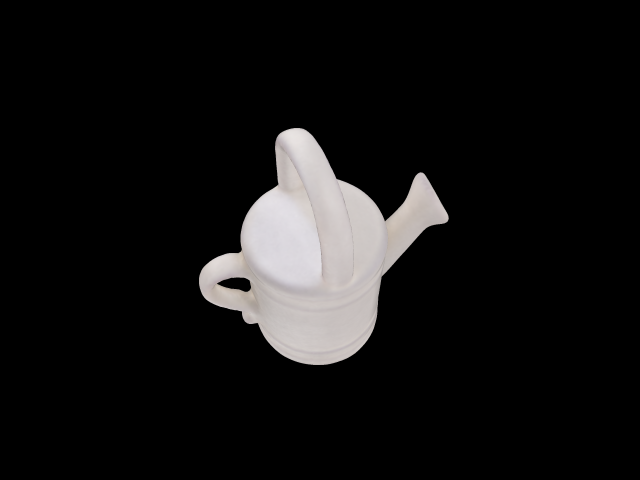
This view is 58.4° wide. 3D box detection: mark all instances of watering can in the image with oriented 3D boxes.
[{"bbox_3d":[0.003,0.000,0.401,0.173,0.194,0.100,-36,63,-22],"label":"watering can"}]
